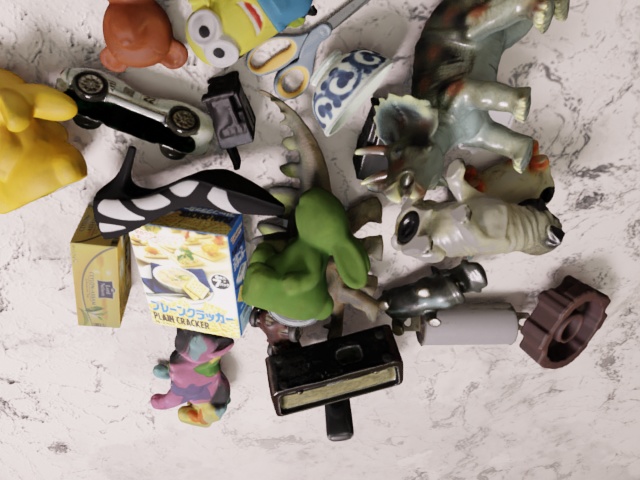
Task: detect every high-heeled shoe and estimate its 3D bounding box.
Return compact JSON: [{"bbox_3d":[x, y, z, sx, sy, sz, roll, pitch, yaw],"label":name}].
[{"bbox_3d":[-0.182,-0.032,0.727,0.249,0.086,0.145,20,112,-2],"label":"high-heeled shoe"}]

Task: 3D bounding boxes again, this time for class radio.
[{"bbox_3d":[0.025,0.221,0.906,0.230,0.073,0.131,-15,148,-5],"label":"radio"}]

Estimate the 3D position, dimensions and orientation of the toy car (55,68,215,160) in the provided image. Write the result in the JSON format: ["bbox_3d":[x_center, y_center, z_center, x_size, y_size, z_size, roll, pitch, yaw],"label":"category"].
[{"bbox_3d":[-0.238,-0.163,0.698,0.202,0.056,0.073,19,149,-17],"label":"toy car"}]

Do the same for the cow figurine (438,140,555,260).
[{"bbox_3d":[0.255,-0.053,0.812,0.195,0.085,0.127,-24,119,13],"label":"cow figurine"}]

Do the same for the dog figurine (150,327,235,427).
[{"bbox_3d":[-0.204,0.231,0.984,0.191,0.108,0.219,34,116,-25],"label":"dog figurine"}]

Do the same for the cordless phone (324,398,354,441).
[{"bbox_3d":[0.068,0.276,0.985,0.147,0.184,0.088,-7,127,2],"label":"cordless phone"}]

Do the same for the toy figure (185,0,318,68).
[{"bbox_3d":[-0.072,-0.266,0.623,0.180,0.089,0.082,-33,94,8],"label":"toy figure"}]

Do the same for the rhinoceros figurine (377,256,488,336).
[{"bbox_3d":[0.188,0.092,0.902,0.190,0.112,0.073,-26,97,30],"label":"rhinoceros figurine"}]

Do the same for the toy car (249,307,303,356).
[{"bbox_3d":[-0.065,0.178,0.940,0.089,0.053,0.202,15,149,17],"label":"toy car"}]

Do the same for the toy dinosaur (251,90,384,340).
[{"bbox_3d":[-0.002,-0.002,0.819,0.199,0.105,0.470,-2,124,2],"label":"toy dinosaur"}]

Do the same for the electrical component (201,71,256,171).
[{"bbox_3d":[-0.113,-0.152,0.711,0.048,0.075,0.119,-14,123,7],"label":"electrical component"}]

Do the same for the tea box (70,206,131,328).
[{"bbox_3d":[-0.336,0.044,0.833,0.068,0.098,0.169,7,125,-11],"label":"tea box"}]

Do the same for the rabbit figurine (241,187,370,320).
[{"bbox_3d":[-0.009,0.019,0.714,0.159,0.121,0.170,25,106,2],"label":"rabbit figurine"}]

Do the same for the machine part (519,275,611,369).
[{"bbox_3d":[0.433,0.148,0.955,0.179,0.056,0.179,-16,125,-25],"label":"machine part"}]

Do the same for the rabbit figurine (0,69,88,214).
[{"bbox_3d":[-0.376,-0.135,0.669,0.162,0.122,0.173,-15,103,48],"label":"rabbit figurine"}]

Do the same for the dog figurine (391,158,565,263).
[{"bbox_3d":[0.217,-0.007,0.746,0.190,0.121,0.172,22,154,-27],"label":"dog figurine"}]

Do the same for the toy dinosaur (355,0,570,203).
[{"bbox_3d":[0.170,-0.212,0.632,0.192,0.404,0.131,13,171,27],"label":"toy dinosaur"}]

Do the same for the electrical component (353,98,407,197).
[{"bbox_3d":[0.110,-0.124,0.758,0.115,0.058,0.134,10,128,-9],"label":"electrical component"}]

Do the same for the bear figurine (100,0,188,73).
[{"bbox_3d":[-0.216,-0.269,0.582,0.120,0.132,0.195,1,122,-2],"label":"bear figurine"}]

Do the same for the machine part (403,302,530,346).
[{"bbox_3d":[0.262,0.152,0.970,0.243,0.079,0.079,0,128,-5],"label":"machine part"}]
